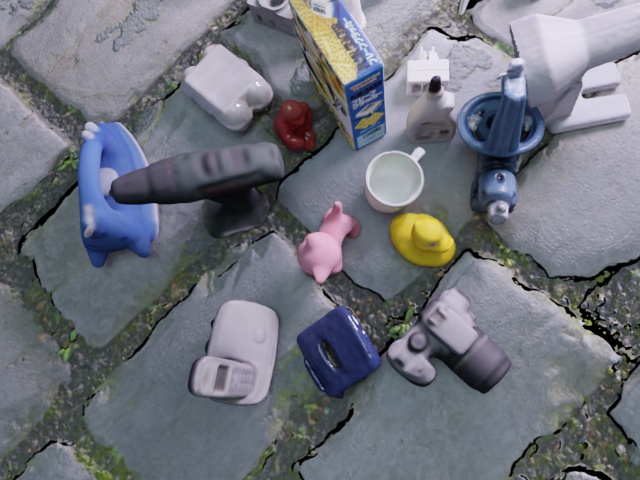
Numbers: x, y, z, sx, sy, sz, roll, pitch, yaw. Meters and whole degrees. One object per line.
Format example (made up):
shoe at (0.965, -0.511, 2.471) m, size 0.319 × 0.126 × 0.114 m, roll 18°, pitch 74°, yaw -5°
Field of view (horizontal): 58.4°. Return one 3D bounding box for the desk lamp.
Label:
desk lamp at (0.360, -0.245, 0.812) m, size 0.203 × 0.214 × 0.118 m, roll -11°, pitch 75°, yaw 5°

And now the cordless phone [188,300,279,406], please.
cordless phone at (-0.122, 0.152, 0.787) m, size 0.094 × 0.185 × 0.147 m, roll 4°, pitch 76°, yaw 9°

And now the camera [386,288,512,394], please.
camera at (0.184, 0.156, 0.791) m, size 0.136 × 0.101 × 0.143 m, roll 43°, pitch 84°, yaw 15°

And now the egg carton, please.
egg carton at (-0.154, -0.253, 0.953) m, size 0.150 × 0.069 × 0.107 m, roll 40°, pitch 84°, yaw 14°

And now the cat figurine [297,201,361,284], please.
cat figurine at (0.008, 0.003, 0.843) m, size 0.067 × 0.118 × 0.128 m, roll 21°, pitch 79°, yaw 12°

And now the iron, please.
iron at (-0.338, -0.096, 0.899) m, size 0.118 × 0.141 × 0.258 m, roll -12°, pitch 75°, yaw 4°

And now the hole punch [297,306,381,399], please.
hole punch at (0.025, 0.162, 0.815) m, size 0.101 × 0.091 × 0.108 m, roll -32°, pitch 74°, yaw -2°

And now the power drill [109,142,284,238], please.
power drill at (-0.157, -0.069, 0.835) m, size 0.229 × 0.208 × 0.075 m, roll -17°, pitch 74°, yaw 3°

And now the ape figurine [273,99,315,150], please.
ape figurine at (-0.041, -0.190, 0.911) m, size 0.076 × 0.092 × 0.078 m, roll 28°, pitch 81°, yaw 13°

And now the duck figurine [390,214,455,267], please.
duck figurine at (0.152, -0.008, 0.844) m, size 0.104 × 0.086 × 0.077 m, roll 31°, pitch 82°, yaw 13°

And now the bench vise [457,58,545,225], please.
bench vise at (0.264, -0.136, 0.793) m, size 0.121 × 0.220 × 0.207 m, roll -15°, pitch 74°, yaw 4°

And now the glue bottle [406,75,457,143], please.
glue bottle at (0.167, -0.194, 0.844) m, size 0.078 × 0.173 × 0.037 m, roll -2°, pitch 76°, yaw 7°
